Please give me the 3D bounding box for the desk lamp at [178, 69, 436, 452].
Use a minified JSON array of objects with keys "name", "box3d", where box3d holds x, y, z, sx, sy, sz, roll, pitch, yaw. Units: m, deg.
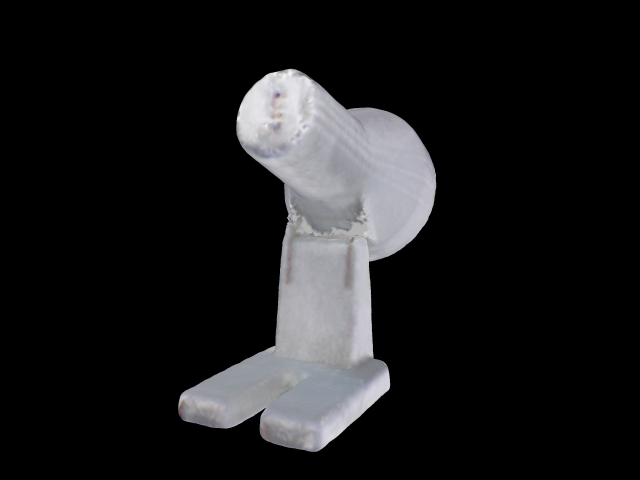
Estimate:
[{"name":"desk lamp","box3d":[0.004,0.001,0.400,0.117,0.213,0.204,2,5,24]}]
